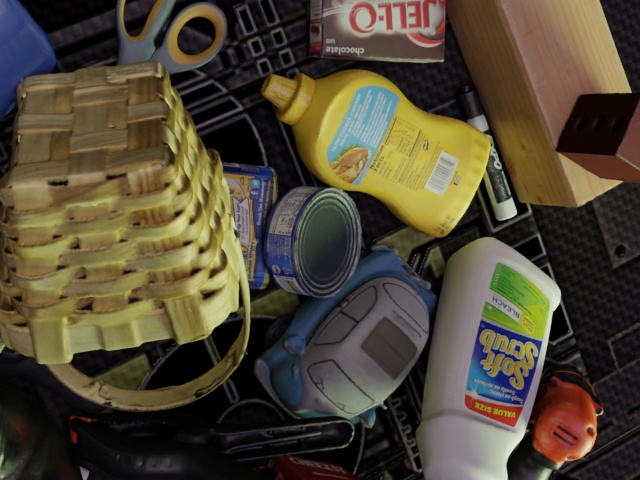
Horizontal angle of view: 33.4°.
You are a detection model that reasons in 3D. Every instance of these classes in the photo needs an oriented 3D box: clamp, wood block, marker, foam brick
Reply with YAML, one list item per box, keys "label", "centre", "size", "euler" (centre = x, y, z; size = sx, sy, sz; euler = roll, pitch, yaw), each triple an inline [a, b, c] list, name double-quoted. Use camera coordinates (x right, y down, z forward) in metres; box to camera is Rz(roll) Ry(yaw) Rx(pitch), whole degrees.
- label: "clamp"
  centre: [-0.218, 0.060, 0.774]
  size: [0.171, 0.039, 0.120]
  euler: [14, 94, -32]
- label: "clamp"
  centre: [-0.083, 0.153, 0.786]
  size: [0.210, 0.164, 0.036]
  euler: [6, 102, 22]
- label: "wood block"
  centre: [0.188, -0.140, 0.889]
  size: [0.090, 0.090, 0.206]
  euler: [-28, 104, -17]
- label: "marker"
  centre: [0.142, -0.076, 0.916]
  size: [0.020, 0.020, 0.121]
  euler: [-24, 103, -17]
- label: "foam brick"
  centre: [0.231, -0.078, 0.821]
  size: [0.051, 0.078, 0.053]
  euler: [28, 85, -23]

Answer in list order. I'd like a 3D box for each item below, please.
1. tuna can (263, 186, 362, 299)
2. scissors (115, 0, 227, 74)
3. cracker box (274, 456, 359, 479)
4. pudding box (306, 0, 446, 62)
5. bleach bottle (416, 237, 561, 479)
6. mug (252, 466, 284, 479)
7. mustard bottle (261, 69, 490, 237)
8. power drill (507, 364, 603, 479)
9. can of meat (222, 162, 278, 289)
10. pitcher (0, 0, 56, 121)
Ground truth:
- label: "tuna can"
  centre: [-0.005, 0.001, 0.821]
  size: [0.085, 0.034, 0.086]
  euler: [-12, 105, -52]
- label: "scissors"
  centre: [-0.134, -0.113, 0.812]
  size: [0.096, 0.016, 0.202]
  euler: [17, 90, -21]
- label: "cracker box"
  centre: [0.009, 0.271, 0.798]
  size: [0.072, 0.214, 0.164]
  euler: [16, 90, -21]
- label: "pudding box"
  centre: [0.046, -0.189, 0.858]
  size: [0.113, 0.039, 0.090]
  euler: [-2, 96, -20]
- label: "bleach bottle"
  centre: [0.129, 0.115, 0.830]
  size: [0.102, 0.068, 0.250]
  euler: [37, 42, -18]
- label: "mug"
  centre: [-0.081, 0.210, 0.829]
  size: [0.117, 0.082, 0.093]
  euler: [-30, 105, -15]
- label: "mustard bottle"
  centre: [0.039, -0.082, 0.856]
  size: [0.191, 0.058, 0.096]
  euler: [26, 91, -21]
- label: "power drill"
  centre: [0.167, 0.193, 0.897]
  size: [0.057, 0.184, 0.188]
  euler: [32, 101, 9]
- label: "can of meat"
  centre: [-0.081, -0.012, 0.821]
  size: [0.083, 0.058, 0.102]
  euler: [4, 94, -22]
- label: "pitcher"
  centre: [-0.290, -0.072, 0.700]
  size: [0.242, 0.149, 0.145]
  euler: [-44, 91, -10]
